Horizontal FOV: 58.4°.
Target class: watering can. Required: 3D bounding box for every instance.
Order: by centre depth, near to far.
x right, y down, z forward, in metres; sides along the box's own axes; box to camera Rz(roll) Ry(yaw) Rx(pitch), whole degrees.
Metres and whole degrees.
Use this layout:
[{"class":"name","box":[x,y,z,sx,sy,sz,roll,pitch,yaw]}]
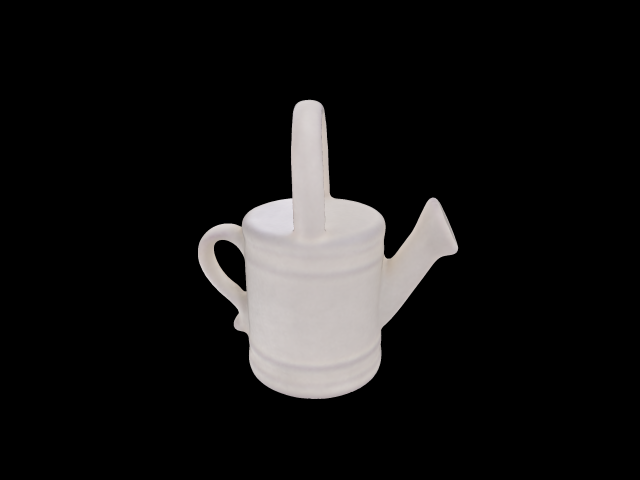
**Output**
[{"class":"watering can","box":[0.004,0.001,0.402,0.173,0.194,0.100,-6,22,-16]}]
